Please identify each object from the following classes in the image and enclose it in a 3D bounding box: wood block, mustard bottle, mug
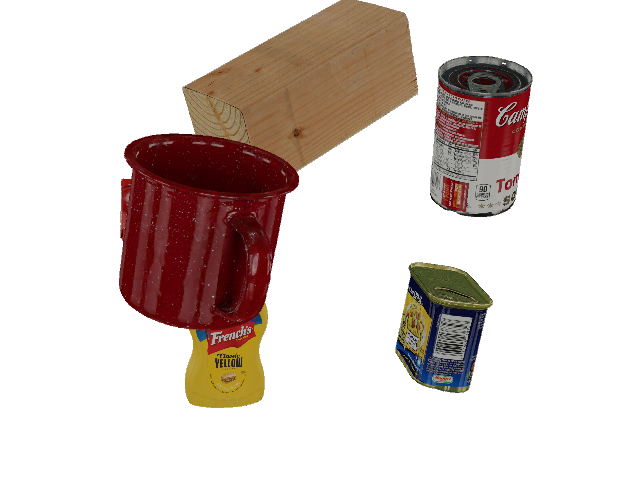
[{"bbox_3d":[-0.014,-0.141,1.005,0.205,0.091,0.090,-34,40,-28],"label":"wood block"},{"bbox_3d":[-0.112,0.105,1.284,0.096,0.192,0.058,0,20,-12],"label":"mustard bottle"},{"bbox_3d":[-0.058,0.001,0.567,0.093,0.081,0.117,-4,26,-33],"label":"mug"}]

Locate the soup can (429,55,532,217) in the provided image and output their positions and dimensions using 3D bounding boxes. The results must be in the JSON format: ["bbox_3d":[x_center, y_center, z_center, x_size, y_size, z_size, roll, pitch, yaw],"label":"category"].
[{"bbox_3d":[0.117,-0.077,0.794,0.068,0.102,0.068,1,32,-1],"label":"soup can"}]

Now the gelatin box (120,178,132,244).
[{"bbox_3d":[-0.164,-0.032,1.116,0.089,0.073,0.030,-1,-42,-8],"label":"gelatin box"}]

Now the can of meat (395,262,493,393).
[{"bbox_3d":[0.106,0.076,0.941,0.057,0.084,0.102,7,16,-12],"label":"can of meat"}]
